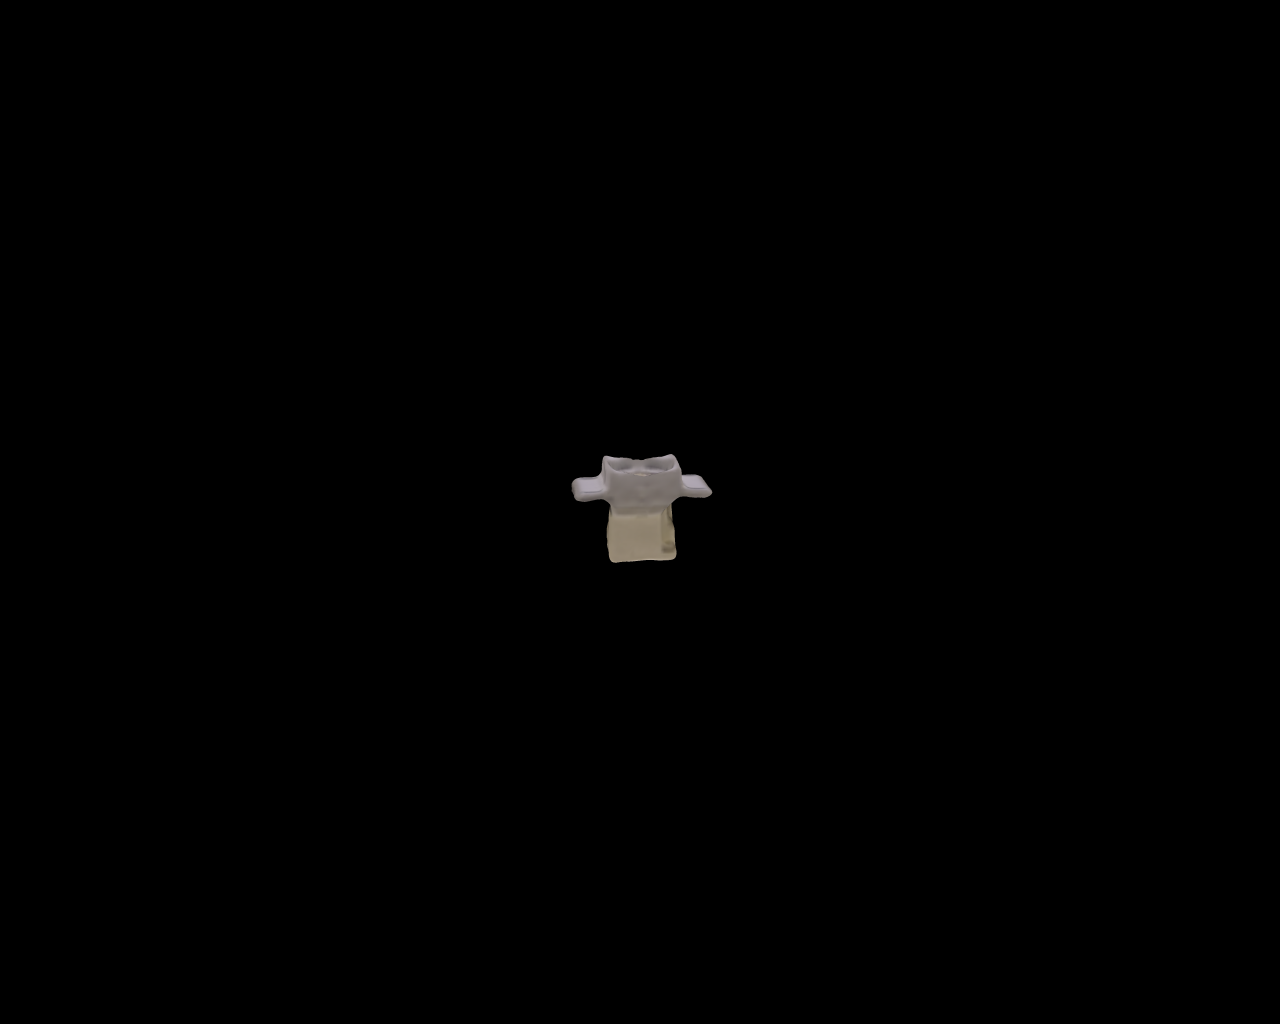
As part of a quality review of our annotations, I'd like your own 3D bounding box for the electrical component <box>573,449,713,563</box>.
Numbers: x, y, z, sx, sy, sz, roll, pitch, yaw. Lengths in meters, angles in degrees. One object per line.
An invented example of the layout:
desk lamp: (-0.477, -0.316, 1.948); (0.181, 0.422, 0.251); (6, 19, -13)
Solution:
electrical component: (0.001, -0.003, 0.650); (0.081, 0.063, 0.042); (-1, 16, -5)
